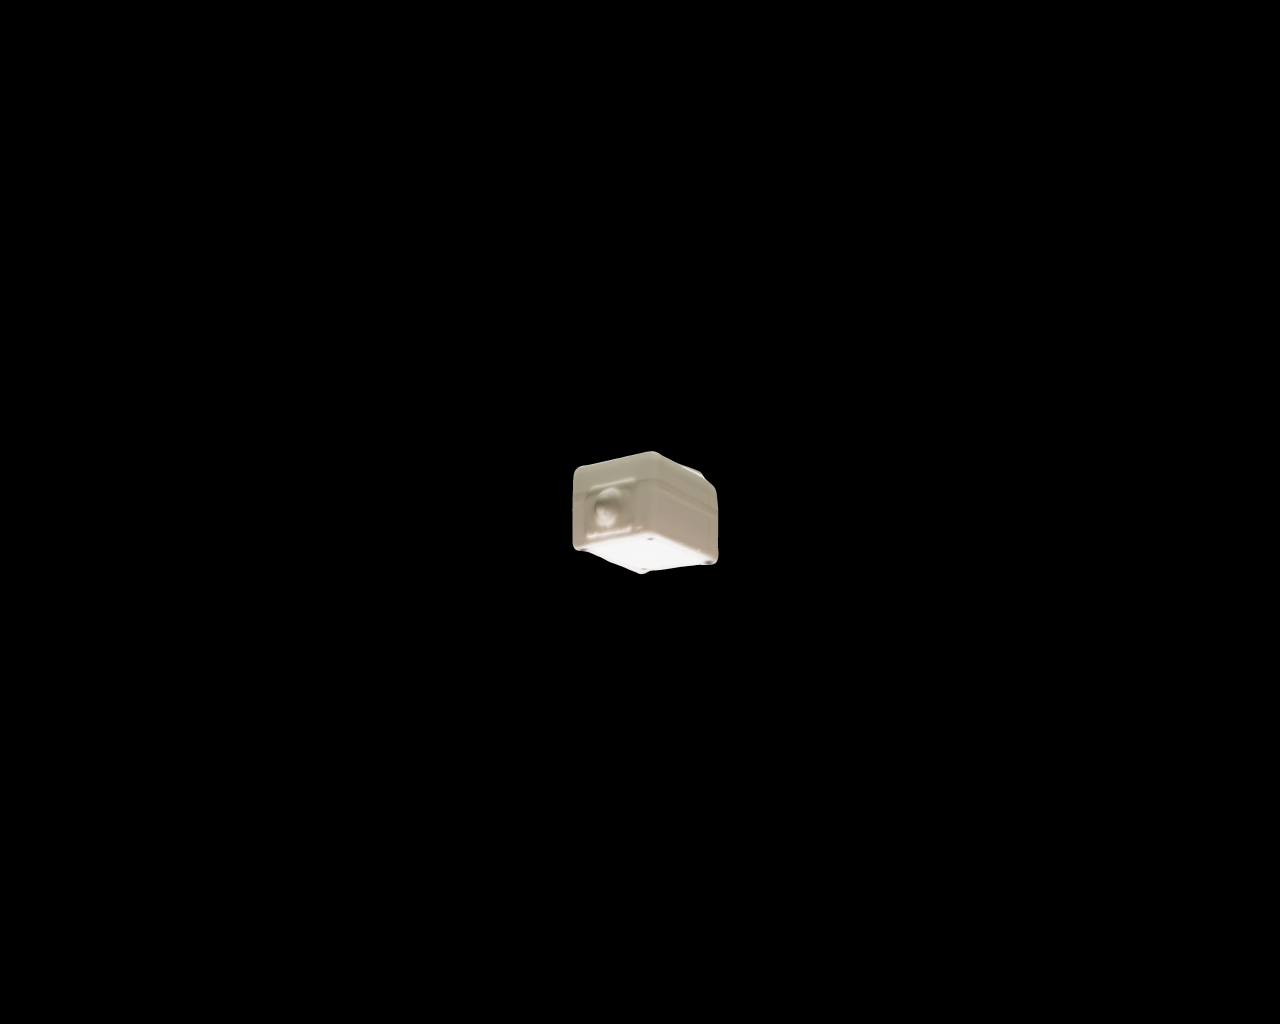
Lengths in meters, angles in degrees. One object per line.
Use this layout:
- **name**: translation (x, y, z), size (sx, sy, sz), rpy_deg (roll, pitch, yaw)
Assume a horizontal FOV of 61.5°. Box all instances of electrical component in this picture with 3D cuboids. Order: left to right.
- **electrical component**: translation (0.001, -0.003, 0.650), size (0.061, 0.061, 0.096), rpy_deg (-11, -21, 30)
